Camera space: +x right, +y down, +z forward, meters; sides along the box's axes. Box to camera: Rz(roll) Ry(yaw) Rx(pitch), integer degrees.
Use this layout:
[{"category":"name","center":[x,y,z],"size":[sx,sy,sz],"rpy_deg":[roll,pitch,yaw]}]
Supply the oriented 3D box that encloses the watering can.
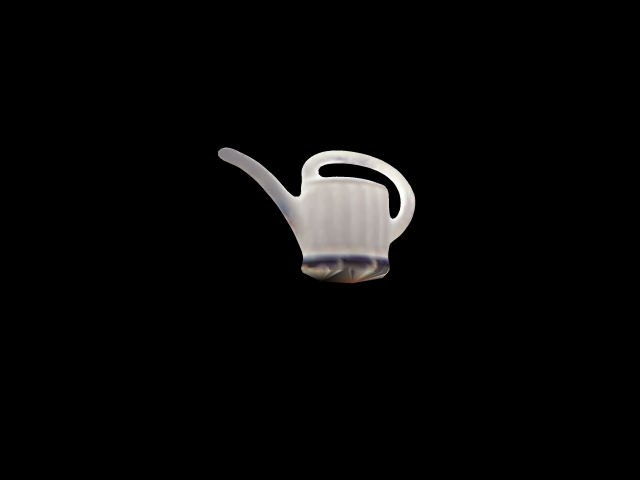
[{"category":"watering can","center":[0.003,-0.043,0.850],"size":[0.348,0.226,0.103],"rpy_deg":[3,-12,-19]}]
